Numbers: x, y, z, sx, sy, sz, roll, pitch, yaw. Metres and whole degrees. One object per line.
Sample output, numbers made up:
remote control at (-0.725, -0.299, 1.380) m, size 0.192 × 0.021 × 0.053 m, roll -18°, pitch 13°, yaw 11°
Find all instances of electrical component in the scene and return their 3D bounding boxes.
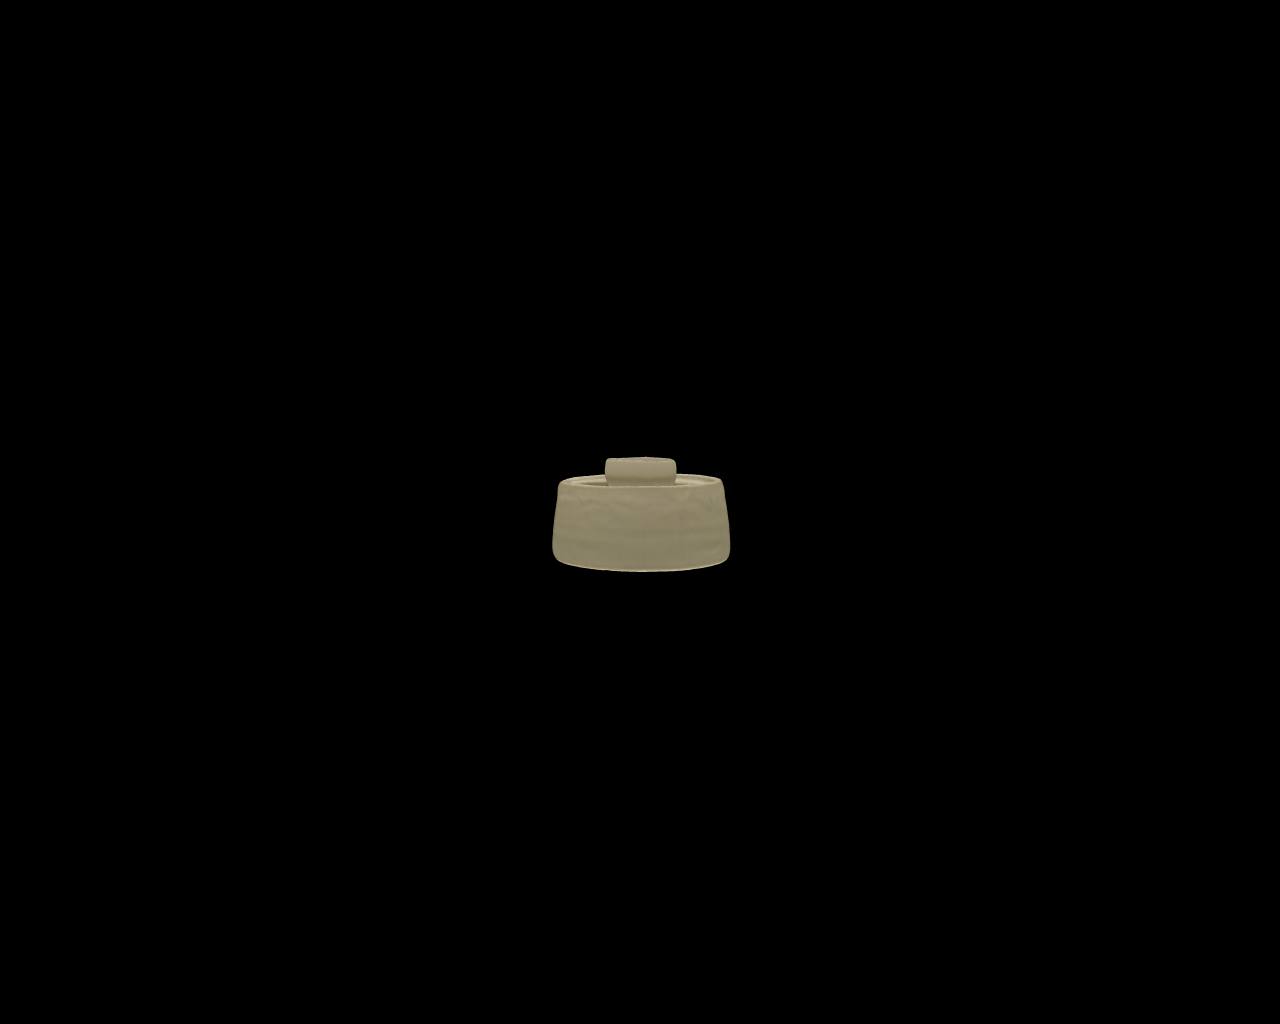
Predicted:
electrical component at (0.001, -0.003, 0.650) m, size 0.108 × 0.060 × 0.108 m, roll 0°, pitch 7°, yaw 0°
